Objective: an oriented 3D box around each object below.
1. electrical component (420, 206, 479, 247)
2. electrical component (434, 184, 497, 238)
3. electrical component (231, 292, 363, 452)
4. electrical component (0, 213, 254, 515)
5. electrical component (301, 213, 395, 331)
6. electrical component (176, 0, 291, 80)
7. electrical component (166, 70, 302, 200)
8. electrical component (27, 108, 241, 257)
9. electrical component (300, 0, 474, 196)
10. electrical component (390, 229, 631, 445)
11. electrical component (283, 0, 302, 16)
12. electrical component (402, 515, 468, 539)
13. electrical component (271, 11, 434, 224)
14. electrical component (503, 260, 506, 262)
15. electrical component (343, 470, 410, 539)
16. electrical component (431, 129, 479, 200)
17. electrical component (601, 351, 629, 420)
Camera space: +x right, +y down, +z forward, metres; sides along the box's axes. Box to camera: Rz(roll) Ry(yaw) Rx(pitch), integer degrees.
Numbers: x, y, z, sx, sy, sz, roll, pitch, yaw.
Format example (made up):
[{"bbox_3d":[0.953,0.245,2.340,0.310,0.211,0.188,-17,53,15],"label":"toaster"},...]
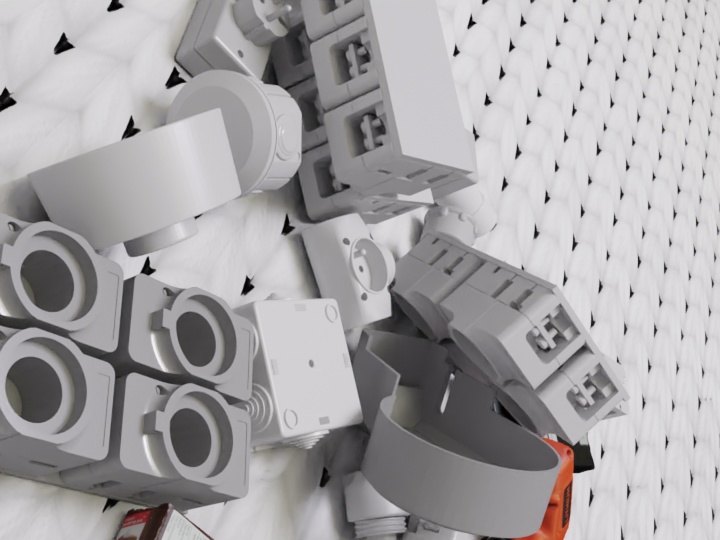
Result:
[{"bbox_3d":[0.070,-0.019,0.887,0.048,0.048,0.062,46,48,-32],"label":"electrical component"},{"bbox_3d":[0.092,-0.059,0.941,0.065,0.044,0.044,49,39,-36],"label":"electrical component"},{"bbox_3d":[-0.047,0.064,0.675,0.100,0.048,0.099,0,74,-55],"label":"electrical component"},{"bbox_3d":[-0.135,0.052,0.547,0.186,0.060,0.105,28,52,-45],"label":"electrical component"},{"bbox_3d":[0.000,0.000,0.778,0.079,0.044,0.077,-15,86,-56],"label":"electrical component"},{"bbox_3d":[-0.074,-0.169,0.730,0.047,0.076,0.083,44,42,-34],"label":"electrical component"},{"bbox_3d":[-0.078,-0.084,0.679,0.051,0.080,0.080,-10,82,-61],"label":"electrical component"},{"bbox_3d":[-0.117,-0.042,0.582,0.108,0.108,0.060,-34,108,-55],"label":"electrical component"},{"bbox_3d":[0.014,-0.132,0.733,0.089,0.062,0.150,5,70,-53],"label":"electrical component"},{"bbox_3d":[0.097,0.046,0.783,0.060,0.186,0.105,-41,115,-8],"label":"electrical component"},{"bbox_3d":[-0.050,-0.225,0.804,0.096,0.062,0.061,27,53,-46],"label":"electrical component"},{"bbox_3d":[0.057,0.173,0.756,0.081,0.042,0.063,56,48,-61],"label":"electrical component"},{"bbox_3d":[-0.010,-0.113,0.804,0.089,0.062,0.150,0,74,-55],"label":"electrical component"},{"bbox_3d":[0.131,0.030,0.952,0.040,0.040,0.078,8,67,-53],"label":"electrical component"},{"bbox_3d":[0.013,0.164,0.715,0.043,0.043,0.062,14,64,-51],"label":"electrical component"},{"bbox_3d":[0.047,-0.093,0.871,0.077,0.066,0.047,24,55,-47],"label":"electrical component"},{"bbox_3d":[0.203,0.106,1.001,0.089,0.056,0.050,31,50,-43],"label":"electrical component"}]
